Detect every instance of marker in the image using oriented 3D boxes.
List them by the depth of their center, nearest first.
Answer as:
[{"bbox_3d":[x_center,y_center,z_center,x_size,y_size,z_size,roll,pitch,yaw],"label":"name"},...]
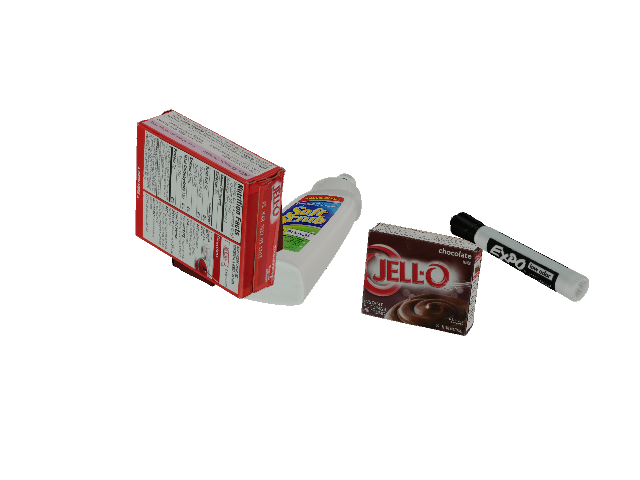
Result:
[{"bbox_3d":[0.138,0.009,0.762,0.020,0.020,0.121,0,24,-43],"label":"marker"}]

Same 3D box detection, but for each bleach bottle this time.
[{"bbox_3d":[-0.018,-0.015,1.340,0.103,0.068,0.250,9,34,20],"label":"bleach bottle"}]

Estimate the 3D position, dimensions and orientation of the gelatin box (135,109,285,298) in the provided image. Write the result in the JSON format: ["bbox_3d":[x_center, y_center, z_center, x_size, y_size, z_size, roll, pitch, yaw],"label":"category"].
[{"bbox_3d":[-0.061,-0.020,0.579,0.089,0.073,0.030,28,38,31],"label":"gelatin box"}]

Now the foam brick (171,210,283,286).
[{"bbox_3d":[-0.074,-0.009,0.840,0.078,0.051,0.053,-28,36,-36],"label":"foam brick"}]

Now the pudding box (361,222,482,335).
[{"bbox_3d":[0.100,0.037,1.061,0.114,0.090,0.039,10,21,18],"label":"pudding box"}]
